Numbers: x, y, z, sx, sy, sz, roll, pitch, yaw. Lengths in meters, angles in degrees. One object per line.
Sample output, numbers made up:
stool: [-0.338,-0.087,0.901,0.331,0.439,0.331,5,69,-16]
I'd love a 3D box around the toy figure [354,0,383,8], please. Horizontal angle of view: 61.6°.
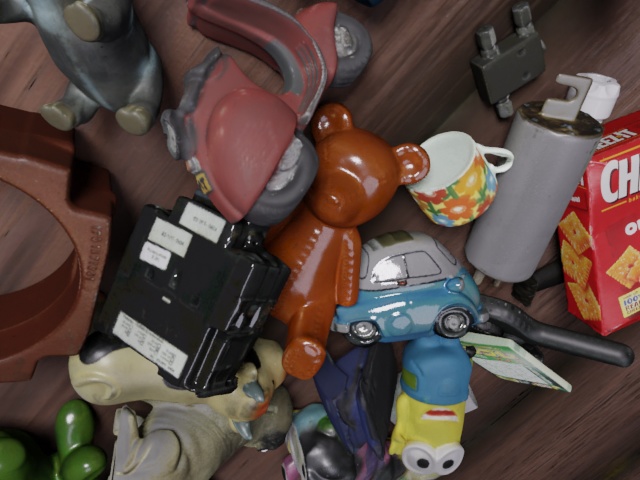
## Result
toy figure: [0.060,-0.234,0.352,0.064,0.058,0.154,23,109,-39]

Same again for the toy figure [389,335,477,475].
toy figure: [0.127,0.171,0.596,0.082,0.089,0.180,4,97,22]

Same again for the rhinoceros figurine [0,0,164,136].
rhinoceros figurine: [-0.136,-0.148,0.305,0.073,0.112,0.190,7,142,10]

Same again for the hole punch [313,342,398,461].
hole punch: [0.030,0.160,0.586,0.092,0.116,0.142,-1,131,16]

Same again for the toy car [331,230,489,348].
toy car: [0.082,0.042,0.544,0.162,0.109,0.102,-6,103,-4]

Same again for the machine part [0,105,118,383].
machine part: [-0.260,0.002,0.378,0.201,0.087,0.201,9,119,-27]

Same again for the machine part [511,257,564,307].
machine part: [0.304,0.038,0.661,0.139,0.039,0.084,-22,138,-8]

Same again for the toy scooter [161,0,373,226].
toy scooter: [-0.050,-0.107,0.365,0.135,0.075,0.184,31,71,-19]

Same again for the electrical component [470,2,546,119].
electrical component: [0.169,-0.155,0.474,0.063,0.021,0.093,-31,130,2]

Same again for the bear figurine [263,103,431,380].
bear figurine: [0.000,-0.004,0.451,0.120,0.132,0.195,32,121,0]

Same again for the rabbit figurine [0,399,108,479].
rabbit figurine: [-0.290,0.233,0.540,0.159,0.121,0.170,-43,147,4]

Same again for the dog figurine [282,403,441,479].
dog figurine: [0.064,0.278,0.701,0.219,0.109,0.191,-8,124,-22]

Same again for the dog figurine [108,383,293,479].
dog figurine: [-0.108,0.208,0.540,0.190,0.172,0.121,10,131,-19]

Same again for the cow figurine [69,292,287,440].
cow figurine: [-0.122,0.112,0.488,0.195,0.127,0.085,6,125,-23]

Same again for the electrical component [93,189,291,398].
electrical component: [-0.091,0.032,0.404,0.134,0.115,0.058,-64,157,3]

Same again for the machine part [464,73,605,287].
machine part: [0.204,-0.044,0.527,0.079,0.079,0.243,-4,129,-19]

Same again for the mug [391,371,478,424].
mug: [0.139,0.199,0.693,0.107,0.081,0.109,-25,141,11]
